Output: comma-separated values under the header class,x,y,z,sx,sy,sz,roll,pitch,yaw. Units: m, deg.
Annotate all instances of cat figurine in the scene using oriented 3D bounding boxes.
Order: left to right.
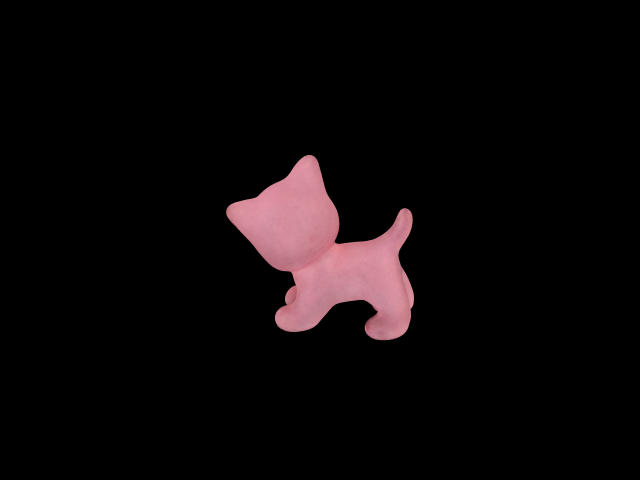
class,x,y,z,sx,sy,sz,roll,pitch,yaw
cat figurine,0.004,0.001,0.400,0.127,0.118,0.067,2,18,7
